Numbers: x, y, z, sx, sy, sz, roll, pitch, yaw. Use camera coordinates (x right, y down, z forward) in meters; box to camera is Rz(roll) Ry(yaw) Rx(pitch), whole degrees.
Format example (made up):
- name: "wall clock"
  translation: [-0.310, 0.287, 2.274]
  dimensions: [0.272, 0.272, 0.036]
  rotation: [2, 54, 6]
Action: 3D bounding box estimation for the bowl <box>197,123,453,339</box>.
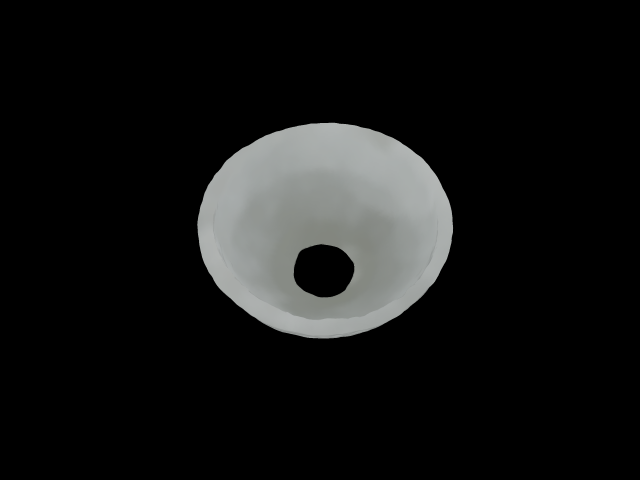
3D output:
- name: "bowl"
  translation: [0.004, 0.001, 0.400]
  dimensions: [0.167, 0.075, 0.167]
  rotation: [0, 56, 0]
